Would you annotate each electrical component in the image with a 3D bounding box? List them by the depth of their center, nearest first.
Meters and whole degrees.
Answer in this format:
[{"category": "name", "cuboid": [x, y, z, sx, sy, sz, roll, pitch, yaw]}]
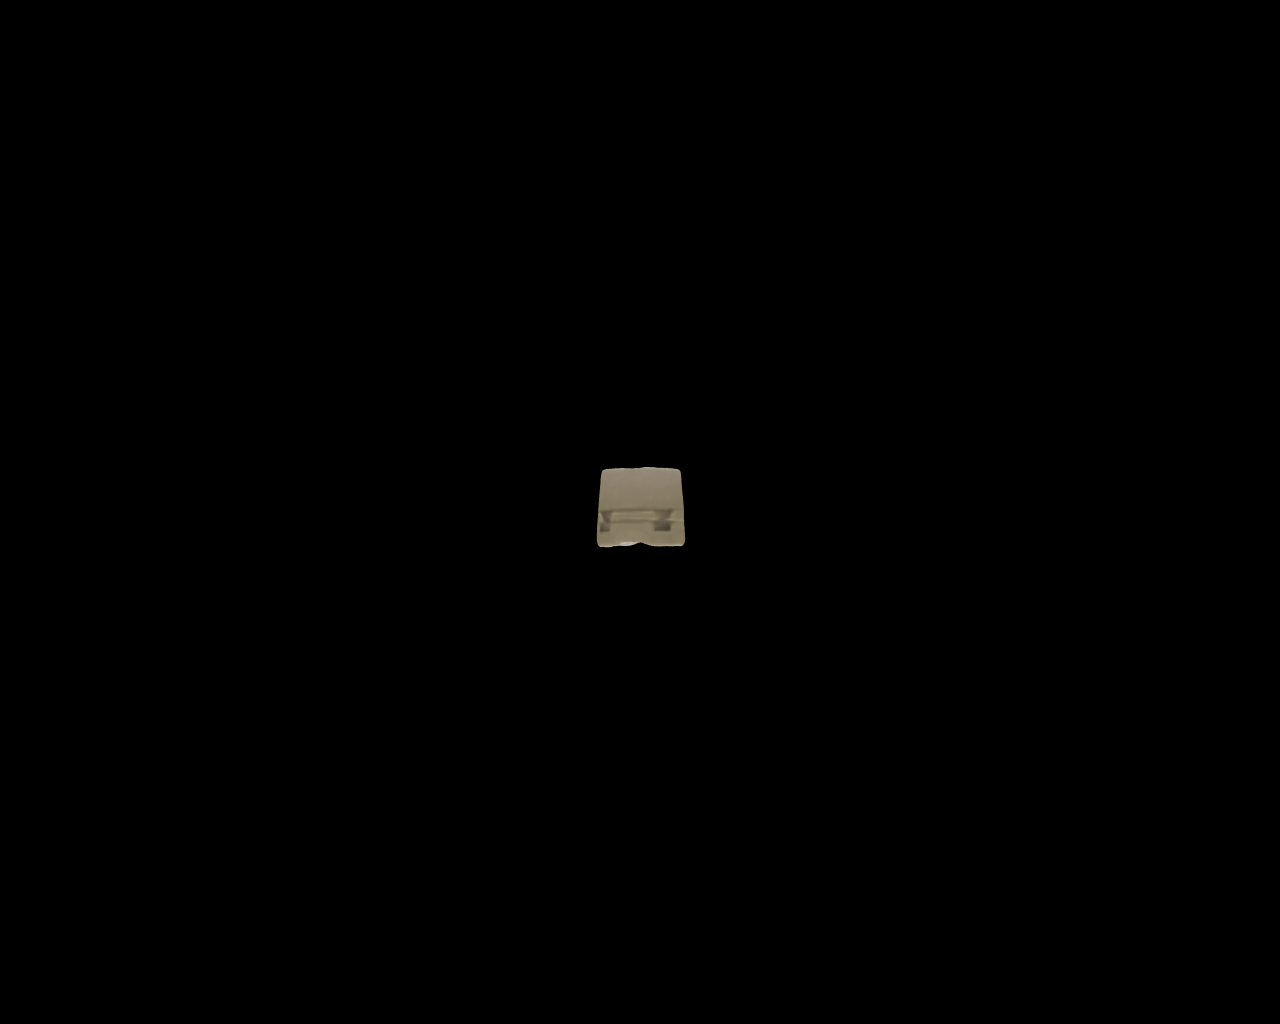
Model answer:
[{"category": "electrical component", "cuboid": [0.001, -0.003, 0.650, 0.055, 0.047, 0.055, 0, -2, 0]}]
